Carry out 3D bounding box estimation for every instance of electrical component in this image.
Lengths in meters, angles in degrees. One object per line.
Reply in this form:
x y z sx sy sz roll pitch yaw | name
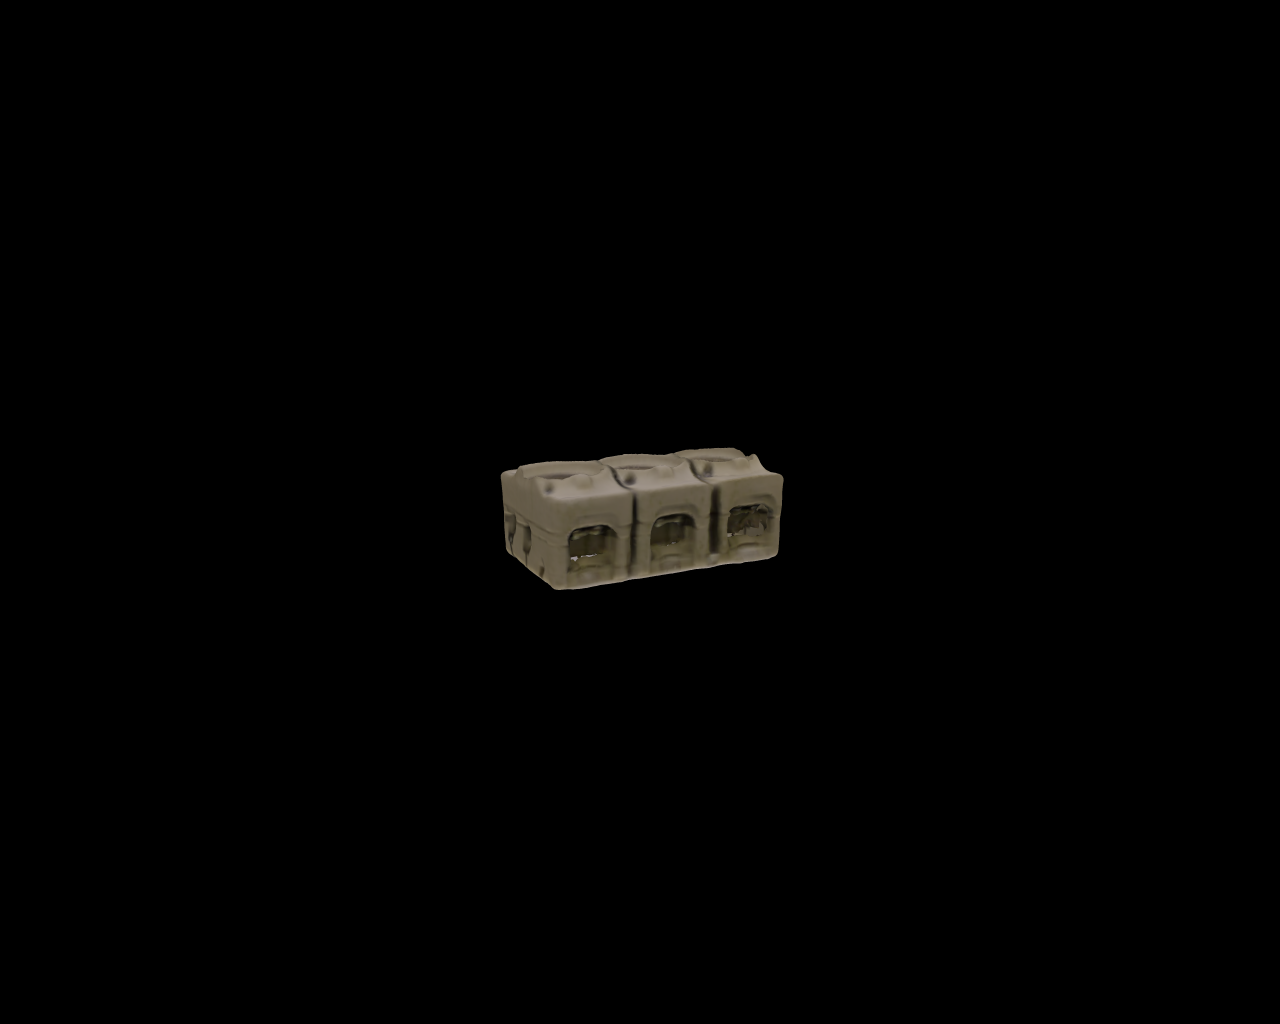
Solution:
0.001 -0.003 0.650 0.150 0.061 0.089 -7 16 -26 | electrical component
